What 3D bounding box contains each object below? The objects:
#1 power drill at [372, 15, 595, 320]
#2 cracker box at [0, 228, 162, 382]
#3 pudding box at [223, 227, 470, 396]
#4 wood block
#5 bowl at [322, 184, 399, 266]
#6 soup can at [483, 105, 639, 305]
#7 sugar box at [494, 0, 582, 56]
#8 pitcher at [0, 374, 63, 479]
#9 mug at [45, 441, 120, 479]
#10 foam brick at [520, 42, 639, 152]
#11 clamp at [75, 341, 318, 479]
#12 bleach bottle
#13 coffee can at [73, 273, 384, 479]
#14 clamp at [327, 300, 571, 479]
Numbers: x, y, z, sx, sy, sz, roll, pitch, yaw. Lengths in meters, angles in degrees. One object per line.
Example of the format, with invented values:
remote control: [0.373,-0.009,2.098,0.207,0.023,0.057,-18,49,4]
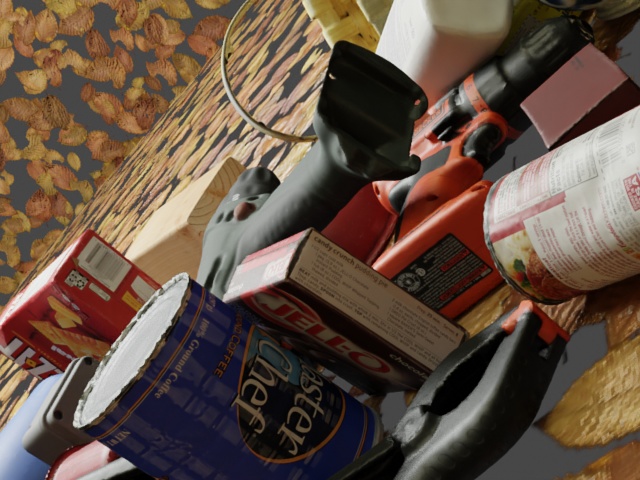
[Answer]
power drill: [0.097,-0.043,0.657,0.185,0.057,0.187,-44,15,31]
cracker box: [-0.217,0.096,1.045,0.214,0.164,0.072,-32,23,51]
pudding box: [0.012,0.043,0.593,0.090,0.113,0.039,-22,40,63]
wood block: [-0.125,-0.001,1.138,0.206,0.090,0.090,-28,29,58]
bowl: [-0.006,0.001,0.854,0.162,0.055,0.162,-48,16,18]
soup can: [0.130,-0.016,0.472,0.102,0.068,0.068,-30,26,53]
sugar box: [0.140,-0.166,0.826,0.093,0.048,0.176,-55,12,-1]
pitcher: [-0.260,0.232,0.920,0.145,0.149,0.242,-51,9,39]
mug: [-0.140,0.192,0.776,0.082,0.093,0.117,-33,54,39]
foam brick: [0.146,-0.060,0.554,0.053,0.051,0.078,-42,17,16]
clamp: [-0.081,0.138,0.700,0.165,0.036,0.209,15,58,37]
bleach bottle: [0.069,-0.125,0.807,0.251,0.068,0.102,120,154,-64]
coffee can: [-0.050,0.100,0.595,0.103,0.140,0.103,-47,16,18]
clamp: [0.047,0.100,0.508,0.171,0.039,0.120,-48,20,-9]
